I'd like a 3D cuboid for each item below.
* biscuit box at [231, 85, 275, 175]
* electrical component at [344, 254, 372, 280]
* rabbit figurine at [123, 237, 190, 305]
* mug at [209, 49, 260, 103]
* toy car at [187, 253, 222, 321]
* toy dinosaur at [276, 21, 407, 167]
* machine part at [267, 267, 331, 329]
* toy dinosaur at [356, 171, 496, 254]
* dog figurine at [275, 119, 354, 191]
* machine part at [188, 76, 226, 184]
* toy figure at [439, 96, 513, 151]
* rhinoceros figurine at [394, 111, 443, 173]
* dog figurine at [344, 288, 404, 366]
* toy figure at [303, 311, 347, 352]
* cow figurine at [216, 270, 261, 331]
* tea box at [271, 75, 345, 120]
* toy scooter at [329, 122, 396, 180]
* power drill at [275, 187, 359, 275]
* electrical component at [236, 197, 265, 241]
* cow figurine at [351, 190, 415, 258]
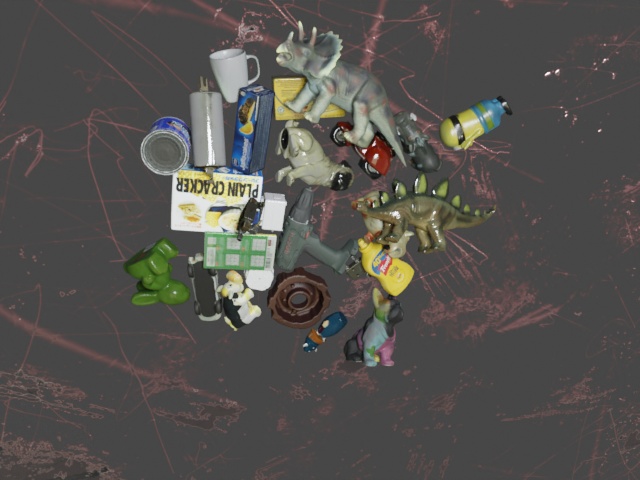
[{"bbox_3d":[-0.159,-0.255,1.258,0.059,0.063,0.202,28,125,23],"label":"biscuit box"},{"bbox_3d":[0.102,0.082,1.504,0.063,0.021,0.094,-38,115,8],"label":"electrical component"},{"bbox_3d":[-0.413,0.109,1.372,0.159,0.121,0.170,-29,113,11],"label":"rabbit figurine"},{"bbox_3d":[-0.191,-0.374,1.226,0.109,0.081,0.107,-19,127,-19],"label":"mug"},{"bbox_3d":[-0.306,0.126,1.436,0.074,0.056,0.201,-4,113,-1],"label":"toy car"},{"bbox_3d":[0.066,-0.326,1.196,0.404,0.131,0.192,22,106,-24],"label":"toy dinosaur"},{"bbox_3d":[-0.060,0.162,1.495,0.179,0.056,0.179,-4,116,-8],"label":"machine part"},{"bbox_3d":[0.283,-0.066,1.381,0.471,0.105,0.198,10,84,-32],"label":"toy dinosaur"},{"bbox_3d":[-0.003,-0.206,1.328,0.190,0.121,0.172,-3,115,-26],"label":"dog figurine"},{"bbox_3d":[-0.259,-0.251,1.237,0.079,0.079,0.243,-5,96,-8],"label":"machine part"},{"bbox_3d":[0.387,-0.298,1.354,0.180,0.082,0.089,-34,96,14],"label":"toy figure"},{"bbox_3d":[0.234,-0.239,1.336,0.073,0.112,0.190,-36,123,9],"label":"rhinoceros figurine"},{"bbox_3d":[0.158,0.248,1.548,0.108,0.192,0.219,13,82,-33],"label":"dog figurine"},{"bbox_3d":[0.010,0.267,1.553,0.154,0.058,0.064,-39,109,14],"label":"toy figure"},{"bbox_3d":[-0.228,0.160,1.425,0.098,0.068,0.167,-40,131,-25],"label":"cow figurine"},{"bbox_3d":[-0.028,-0.338,1.268,0.170,0.068,0.098,-3,112,-8],"label":"tea box"},{"bbox_3d":[0.126,-0.247,1.335,0.183,0.075,0.135,42,101,-19],"label":"toy scooter"},{"bbox_3d":[-0.003,-0.004,1.417,0.207,0.086,0.232,22,110,-22],"label":"power drill"},{"bbox_3d":[-0.165,-0.051,1.286,0.045,0.102,0.078,21,135,-15],"label":"electrical component"},{"bbox_3d":[0.174,-0.040,1.422,0.127,0.086,0.194,-33,105,-34],"label":"cow figurine"}]
